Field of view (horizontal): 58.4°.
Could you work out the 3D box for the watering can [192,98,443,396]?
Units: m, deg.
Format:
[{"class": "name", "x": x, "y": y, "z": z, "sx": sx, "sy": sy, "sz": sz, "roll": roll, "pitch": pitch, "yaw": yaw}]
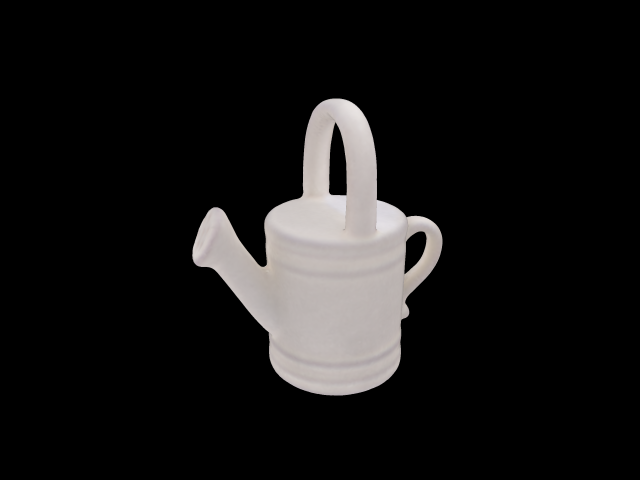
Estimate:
[{"class": "watering can", "x": 0.005, "y": 0.002, "z": 0.398, "sx": 0.173, "sy": 0.194, "sz": 0.100, "roll": -18, "pitch": 28, "yaw": -37}]
